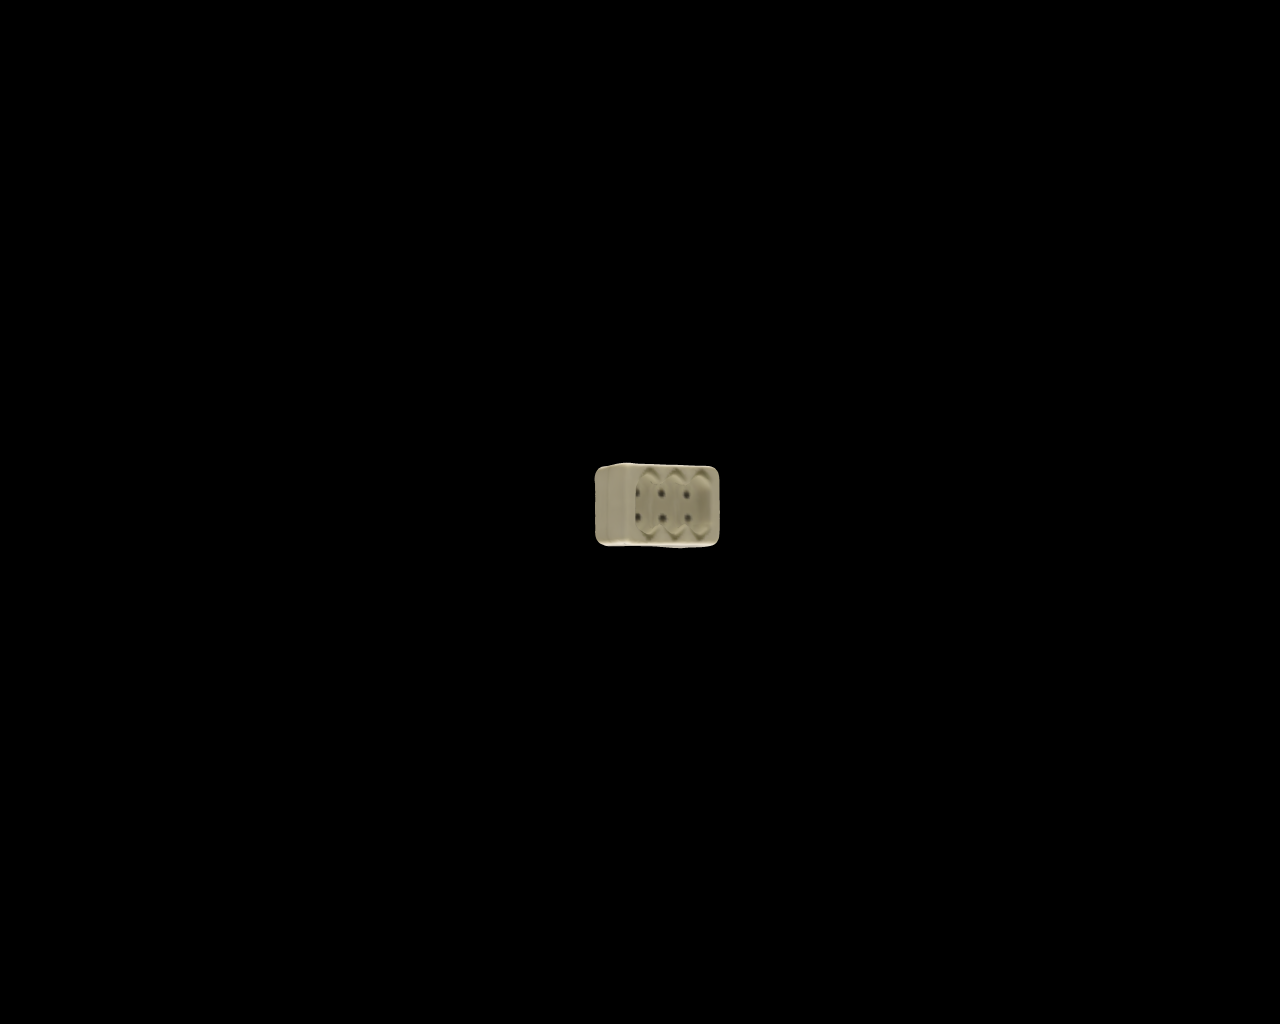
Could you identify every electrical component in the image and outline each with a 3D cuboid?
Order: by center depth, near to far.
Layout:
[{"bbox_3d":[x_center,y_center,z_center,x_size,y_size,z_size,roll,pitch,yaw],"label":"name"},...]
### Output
[{"bbox_3d":[0.001,-0.003,0.650,0.066,0.047,0.076,2,-3,-31],"label":"electrical component"}]
